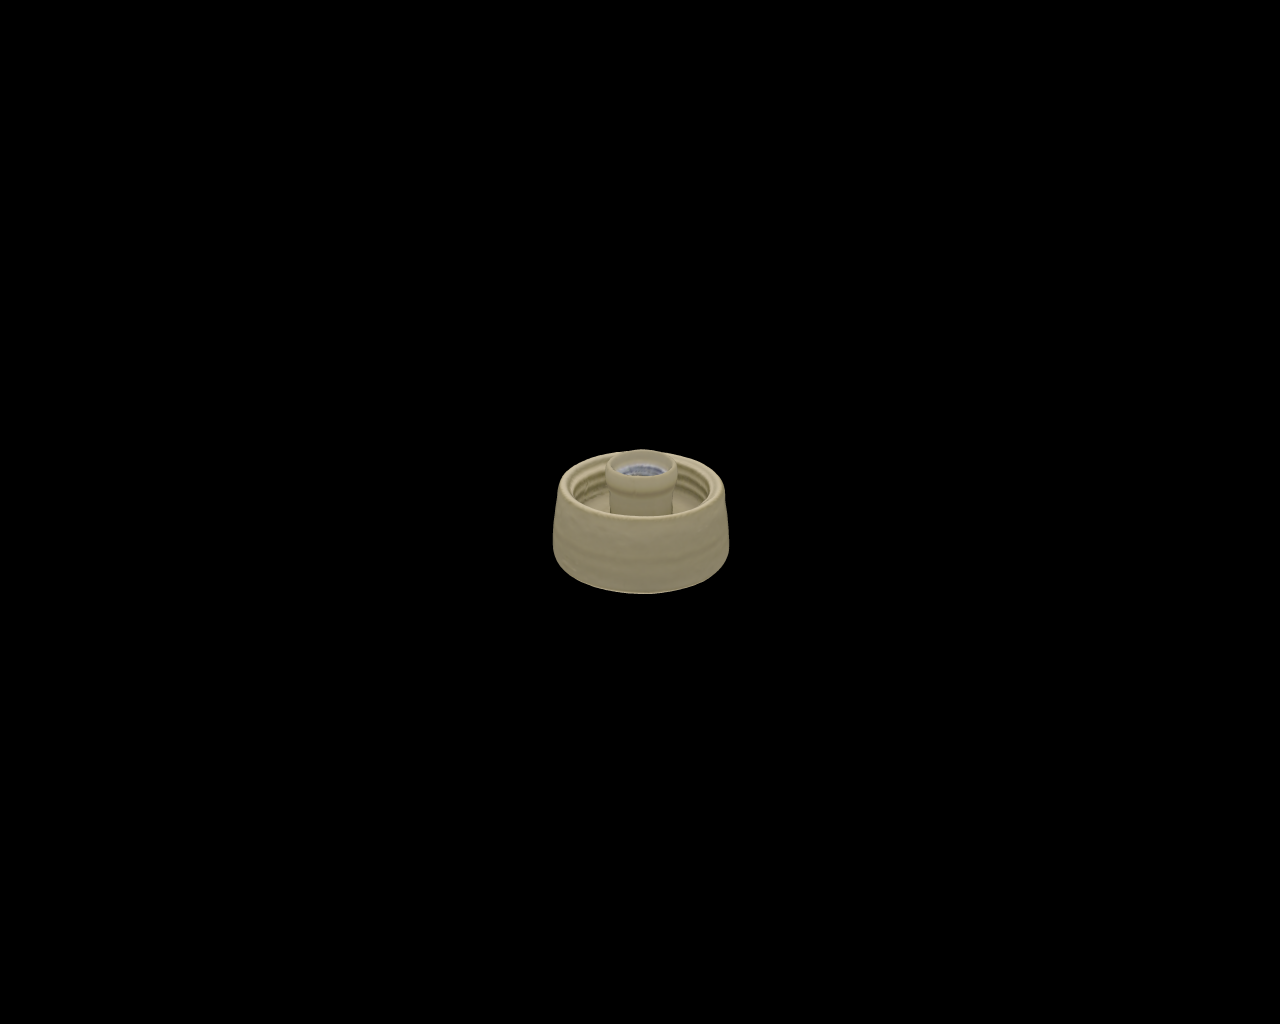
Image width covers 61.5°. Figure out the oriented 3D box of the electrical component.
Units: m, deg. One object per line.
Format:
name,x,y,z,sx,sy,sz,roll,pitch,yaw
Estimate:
electrical component,0.001,-0.003,0.650,0.108,0.060,0.108,0,26,0
